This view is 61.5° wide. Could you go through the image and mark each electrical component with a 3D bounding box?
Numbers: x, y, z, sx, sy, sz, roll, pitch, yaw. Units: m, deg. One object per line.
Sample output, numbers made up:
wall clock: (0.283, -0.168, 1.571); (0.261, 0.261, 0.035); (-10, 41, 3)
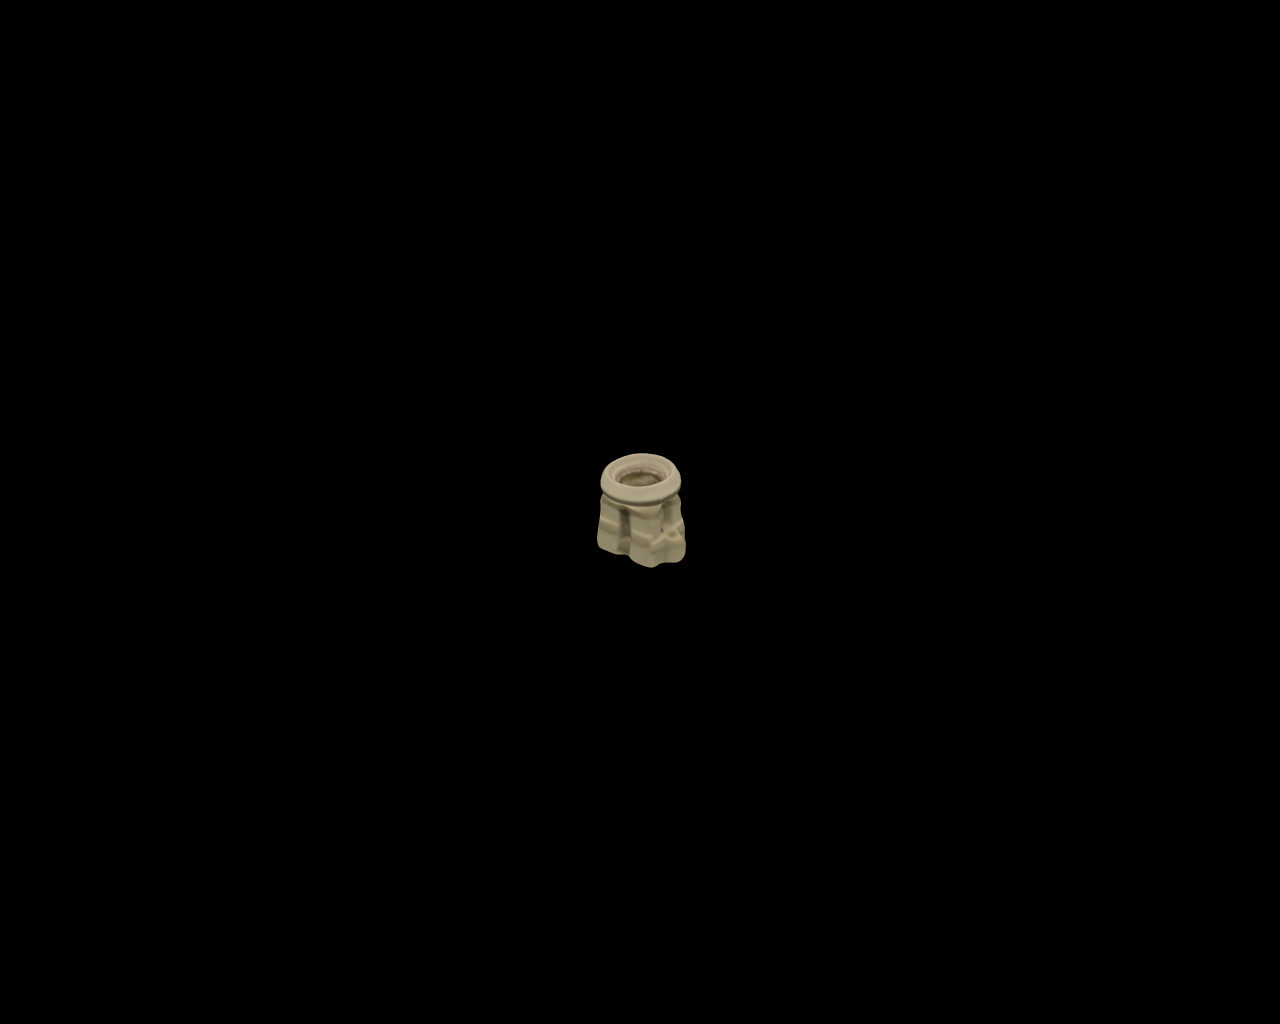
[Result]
electrical component: (0.001, -0.003, 0.650); (0.066, 0.055, 0.048); (20, 36, 29)
